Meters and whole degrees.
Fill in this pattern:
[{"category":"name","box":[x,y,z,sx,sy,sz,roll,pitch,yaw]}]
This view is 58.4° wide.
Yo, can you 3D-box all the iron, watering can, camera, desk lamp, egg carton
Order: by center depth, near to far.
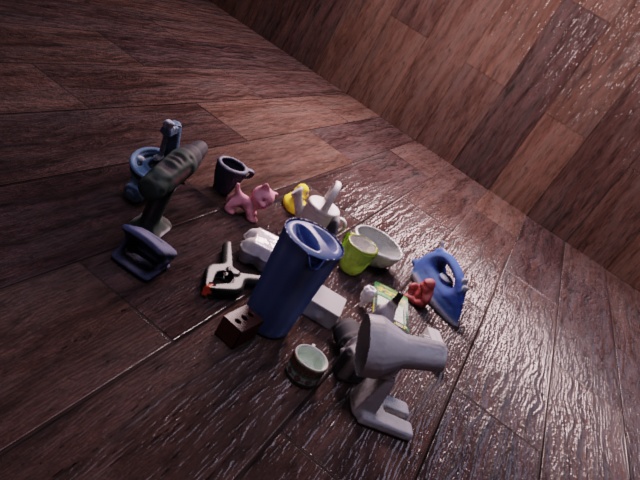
[{"category":"desk lamp","box":[0.138,0.260,1.121,0.203,0.213,0.118,24,26,-14]},{"category":"camera","box":[0.095,0.233,1.254,0.144,0.100,0.136,14,30,-32]},{"category":"egg carton","box":[-0.125,0.034,1.404,0.150,0.069,0.107,26,26,-11]},{"category":"watering can","box":[-0.001,-0.085,1.607,0.173,0.194,0.100,18,28,-25]},{"category":"iron","box":[0.380,0.123,1.713,0.119,0.141,0.257,14,31,-32]}]

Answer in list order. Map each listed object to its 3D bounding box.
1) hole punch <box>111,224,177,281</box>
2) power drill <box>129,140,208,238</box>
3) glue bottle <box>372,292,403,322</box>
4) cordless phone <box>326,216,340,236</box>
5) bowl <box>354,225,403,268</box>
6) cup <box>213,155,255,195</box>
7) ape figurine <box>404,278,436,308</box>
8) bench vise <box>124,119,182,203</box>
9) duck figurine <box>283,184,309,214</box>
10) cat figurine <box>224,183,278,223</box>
[{"category":"hole punch","box":[-0.353,0.012,1.170,0.108,0.091,0.101,34,26,5]},{"category":"power drill","box":[-0.339,-0.111,1.268,0.075,0.208,0.230,31,26,-1]},{"category":"glue bottle","box":[0.140,0.183,1.308,0.037,0.173,0.078,13,31,-34]},{"category":"cordless phone","box":[0.014,0.005,1.473,0.094,0.185,0.147,25,26,-12]},{"category":"bowl","box":[0.160,0.031,1.713,0.168,0.074,0.167,25,26,-13]},{"category":"cup","box":[-0.249,-0.173,1.608,0.118,0.095,0.091,10,33,-37]},{"category":"ape figurine","box":[0.295,0.146,1.636,0.076,0.092,0.077,20,28,-23]},{"category":"bench vise","box":[-0.380,-0.209,1.385,0.122,0.219,0.207,26,26,-11]},{"category":"duck figurine","box":[-0.064,-0.135,1.752,0.078,0.086,0.104,25,26,-14]},{"category":"cat figurine","box":[-0.180,-0.115,1.553,0.128,0.117,0.067,20,28,-22]}]
